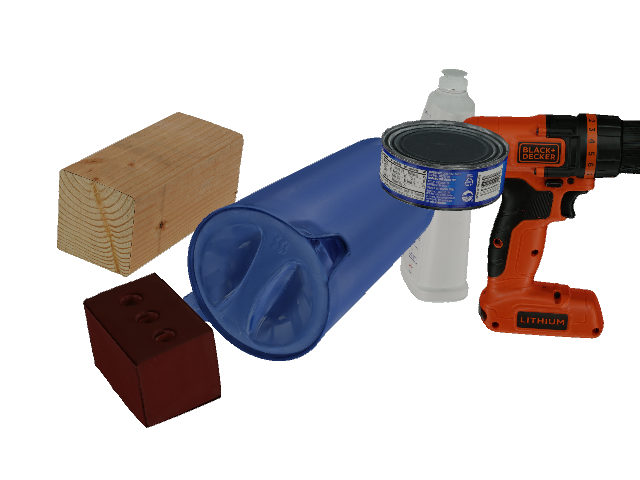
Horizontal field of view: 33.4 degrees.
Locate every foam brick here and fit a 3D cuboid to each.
[{"bbox_3d":[-0.103,0.066,0.653,0.052,0.051,0.078,-21,38,-28],"label":"foam brick"}]

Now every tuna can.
[{"bbox_3d":[0.083,-0.051,0.720,0.086,0.034,0.086,2,26,-1],"label":"tuna can"}]

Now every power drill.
[{"bbox_3d":[0.204,-0.014,0.889,0.184,0.188,0.057,3,19,11],"label":"power drill"}]

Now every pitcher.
[{"bbox_3d":[-0.003,-0.003,0.930,0.149,0.145,0.242,23,31,21],"label":"pitcher"}]

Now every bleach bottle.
[{"bbox_3d":[0.138,-0.064,1.193,0.068,0.251,0.102,-1,24,-12],"label":"bleach bottle"}]

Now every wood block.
[{"bbox_3d":[-0.173,-0.054,1.114,0.090,0.091,0.205,21,30,19],"label":"wood block"}]
